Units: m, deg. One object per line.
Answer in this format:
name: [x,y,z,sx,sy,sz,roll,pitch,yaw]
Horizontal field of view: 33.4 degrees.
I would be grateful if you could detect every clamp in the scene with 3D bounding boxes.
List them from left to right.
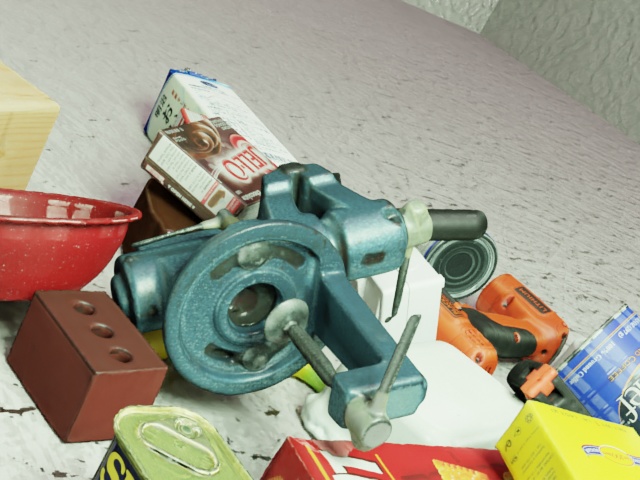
clamp: [0.029,-0.013,0.851,0.165,0.036,0.209,13,19,27]
clamp: [0.181,0.132,0.844,0.120,0.039,0.171,33,-13,41]

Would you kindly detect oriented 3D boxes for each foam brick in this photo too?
foam brick: [-0.135,0.072,0.616,0.052,0.051,0.078,5,31,-49]

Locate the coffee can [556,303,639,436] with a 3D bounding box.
coffee can: [0.272,0.138,0.897,0.140,0.103,0.102,46,24,15]

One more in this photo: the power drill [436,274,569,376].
power drill: [0.132,0.066,0.998,0.187,0.057,0.185,4,35,-45]

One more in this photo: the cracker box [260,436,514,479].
cracker box: [0.085,0.189,0.593,0.213,0.072,0.164,12,26,-39]

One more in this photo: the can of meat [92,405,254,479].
can of meat: [-0.070,0.140,0.485,0.057,0.084,0.102,8,28,-45]

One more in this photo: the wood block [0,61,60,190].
wood block: [-0.285,-0.072,0.714,0.090,0.091,0.205,35,20,17]

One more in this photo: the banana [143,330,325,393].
banana: [-0.073,0.068,0.735,0.197,0.037,0.070,12,26,-40]

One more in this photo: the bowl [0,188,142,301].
bowl: [-0.193,0.002,0.658,0.162,0.055,0.162,6,7,-1]

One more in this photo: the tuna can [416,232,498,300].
tuna can: [0.135,0.019,1.074,0.086,0.086,0.034,18,23,-29]

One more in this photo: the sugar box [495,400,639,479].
sugar box: [0.174,0.168,0.589,0.093,0.048,0.176,17,24,-28]

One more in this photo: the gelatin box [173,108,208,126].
gelatin box: [-0.119,-0.068,0.960,0.030,0.073,0.089,18,22,-28]

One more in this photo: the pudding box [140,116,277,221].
pudding box: [-0.078,-0.053,0.845,0.090,0.039,0.113,40,23,8]
